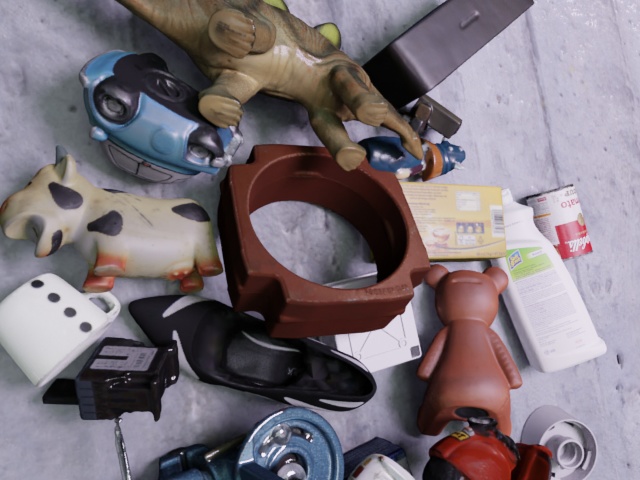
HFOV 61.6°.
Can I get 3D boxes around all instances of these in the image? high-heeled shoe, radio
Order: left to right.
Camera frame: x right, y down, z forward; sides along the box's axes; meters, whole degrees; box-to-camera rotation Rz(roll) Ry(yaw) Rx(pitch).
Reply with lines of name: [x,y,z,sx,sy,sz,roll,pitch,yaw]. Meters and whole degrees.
high-heeled shoe: [-0.067,0.113,0.537,0.248,0.145,0.086,23,74,-21]
radio: [0.150,-0.250,0.683,0.229,0.131,0.073,-40,101,-23]

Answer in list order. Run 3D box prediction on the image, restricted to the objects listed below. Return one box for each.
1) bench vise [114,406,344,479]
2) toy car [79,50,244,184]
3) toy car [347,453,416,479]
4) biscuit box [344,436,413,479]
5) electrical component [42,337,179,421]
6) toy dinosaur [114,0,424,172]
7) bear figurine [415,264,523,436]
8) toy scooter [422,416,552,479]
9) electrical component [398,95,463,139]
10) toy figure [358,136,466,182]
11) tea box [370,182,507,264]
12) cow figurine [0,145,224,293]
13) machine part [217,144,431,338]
bench vise: [-0.054,0.221,0.484,0.223,0.241,0.129,4,79,-33]
toy car: [-0.165,-0.112,0.546,0.161,0.103,0.109,30,35,-15]
toy car: [0.103,0.312,0.561,0.073,0.056,0.201,-42,96,-22]
biscuit box: [0.005,0.291,0.592,0.203,0.063,0.059,-17,91,-24]
electrical component: [-0.200,0.130,0.510,0.119,0.075,0.047,4,112,3]
toy dinosaur: [-0.077,-0.200,0.555,0.471,0.105,0.199,24,33,-23]
bear figurine: [0.180,0.133,0.675,0.120,0.131,0.196,0,48,9]
toy scooter: [0.196,0.256,0.587,0.135,0.075,0.183,-47,110,-21]
electrical component: [0.139,-0.155,0.690,0.078,0.102,0.045,35,113,-2]
toy figure: [0.119,-0.106,0.693,0.154,0.058,0.064,-2,85,-27]
tea box: [0.150,-0.020,0.689,0.169,0.068,0.098,2,82,-22]
cow figurine: [-0.200,-0.016,0.523,0.195,0.085,0.127,5,59,-32]
machine part: [-0.001,-0.002,0.572,0.201,0.087,0.201,0,55,-24]
